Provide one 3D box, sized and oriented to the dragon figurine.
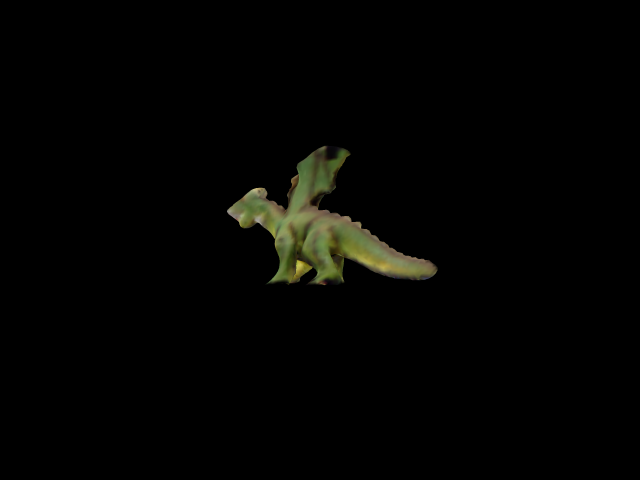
[{"bbox_3d":[0.003,-0.043,0.850,0.408,0.245,0.121,-6,-12,35],"label":"dragon figurine"}]
